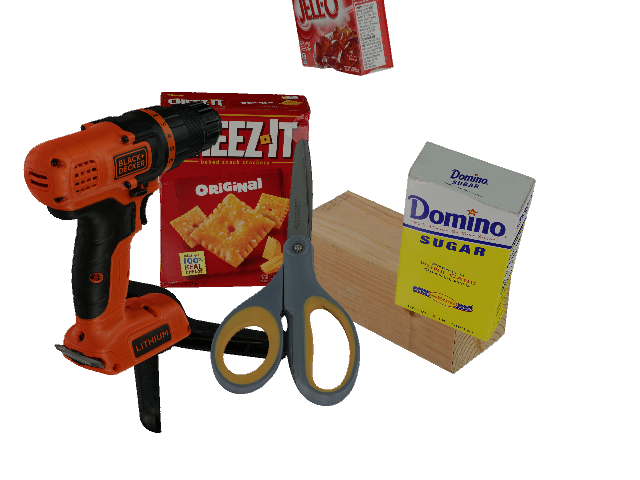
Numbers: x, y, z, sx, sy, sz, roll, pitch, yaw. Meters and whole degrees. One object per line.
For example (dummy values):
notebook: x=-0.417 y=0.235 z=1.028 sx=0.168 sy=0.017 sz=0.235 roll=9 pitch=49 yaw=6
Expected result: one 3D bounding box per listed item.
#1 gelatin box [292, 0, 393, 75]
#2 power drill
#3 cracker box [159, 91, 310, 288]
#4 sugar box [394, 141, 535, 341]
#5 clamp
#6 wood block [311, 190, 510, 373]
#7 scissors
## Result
gelatin box: x=0.012 y=-0.157 z=0.745 sx=0.030 sy=0.073 sz=0.089 roll=-19 pitch=22 yaw=-24
power drill: x=-0.140 y=-0.006 z=0.813 sx=0.057 sy=0.188 sz=0.184 roll=15 pitch=26 yaw=34
cracker box: x=-0.099 y=-0.054 z=1.200 sx=0.164 sy=0.214 sz=0.072 roll=0 pitch=23 yaw=-9
sugar box: x=0.114 y=0.005 z=0.876 sx=0.093 sy=0.048 sz=0.176 roll=21 pitch=-33 yaw=16
clamp: x=-0.145 y=0.087 z=1.012 sx=0.164 sy=0.036 sz=0.210 roll=-21 pitch=42 yaw=-34
wood block: x=0.077 y=0.037 z=1.067 sx=0.206 sy=0.091 sz=0.090 roll=26 pitch=40 yaw=35
scissors: x=-0.031 y=0.018 z=0.661 sx=0.096 sy=0.202 sz=0.016 roll=-13 pitch=-38 yaw=-6
